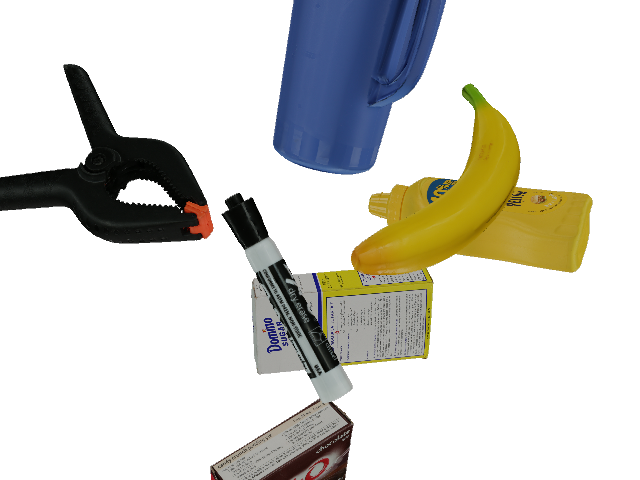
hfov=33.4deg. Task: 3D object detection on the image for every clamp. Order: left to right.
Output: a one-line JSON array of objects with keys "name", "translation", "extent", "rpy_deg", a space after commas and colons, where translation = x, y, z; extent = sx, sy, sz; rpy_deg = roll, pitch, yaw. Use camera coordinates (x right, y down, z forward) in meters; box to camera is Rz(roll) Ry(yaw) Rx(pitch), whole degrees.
[{"name": "clamp", "translation": [-0.169, -0.060, 0.835], "extent": [0.210, 0.164, 0.036], "rpy_deg": [18, -31, 18]}]

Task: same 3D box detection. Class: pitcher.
[{"name": "pitcher", "translation": [0.034, -0.190, 1.055], "extent": [0.145, 0.243, 0.149], "rpy_deg": [12, 18, -1]}]

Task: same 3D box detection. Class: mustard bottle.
[{"name": "mustard bottle", "translation": [0.136, -0.019, 0.935], "extent": [0.192, 0.058, 0.096], "rpy_deg": [8, 29, 19]}]

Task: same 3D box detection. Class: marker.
[{"name": "marker", "translation": [-0.019, 0.030, 0.570], "extent": [0.020, 0.121, 0.020], "rpy_deg": [-28, 2, 1]}]

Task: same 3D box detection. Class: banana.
[{"name": "banana", "translation": [0.092, -0.032, 0.734], "extent": [0.070, 0.037, 0.197], "rpy_deg": [23, 50, 15]}]

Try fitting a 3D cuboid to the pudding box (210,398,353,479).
[{"name": "pudding box", "translation": [-0.030, 0.181, 0.822], "extent": [0.113, 0.090, 0.039], "rpy_deg": [-30, 57, -28]}]

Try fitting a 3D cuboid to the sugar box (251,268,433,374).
[{"name": "sugar box", "translation": [0.021, 0.077, 1.061], "extent": [0.176, 0.093, 0.048], "rpy_deg": [-3, 27, -6]}]
